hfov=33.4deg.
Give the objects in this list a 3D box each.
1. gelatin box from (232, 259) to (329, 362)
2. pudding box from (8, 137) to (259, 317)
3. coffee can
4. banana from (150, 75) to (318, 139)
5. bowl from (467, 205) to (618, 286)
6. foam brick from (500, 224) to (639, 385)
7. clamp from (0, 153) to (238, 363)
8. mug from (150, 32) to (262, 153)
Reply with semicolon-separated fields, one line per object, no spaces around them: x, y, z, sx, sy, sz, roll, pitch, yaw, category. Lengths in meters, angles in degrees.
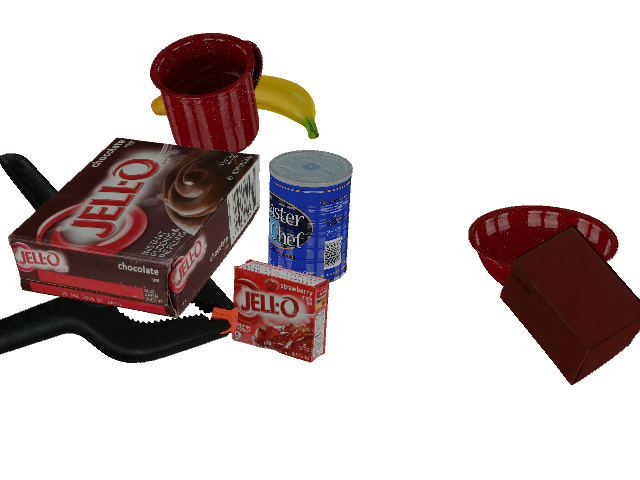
-0.038;0.063;0.971;0.089;0.073;0.030;13;20;27;gelatin box
-0.092;-0.010;0.556;0.090;0.039;0.113;9;32;18;pudding box
-0.014;-0.029;1.333;0.103;0.140;0.103;2;27;-1;coffee can
-0.086;-0.154;1.166;0.198;0.037;0.069;9;43;18;banana
0.243;0.018;1.177;0.162;0.055;0.162;-1;28;0;bowl
0.161;0.041;0.683;0.051;0.078;0.053;-28;-26;-17;foam brick
-0.161;0.023;0.769;0.210;0.164;0.036;8;-18;-2;clamp
-0.093;-0.135;0.973;0.093;0.081;0.117;24;55;27;mug
